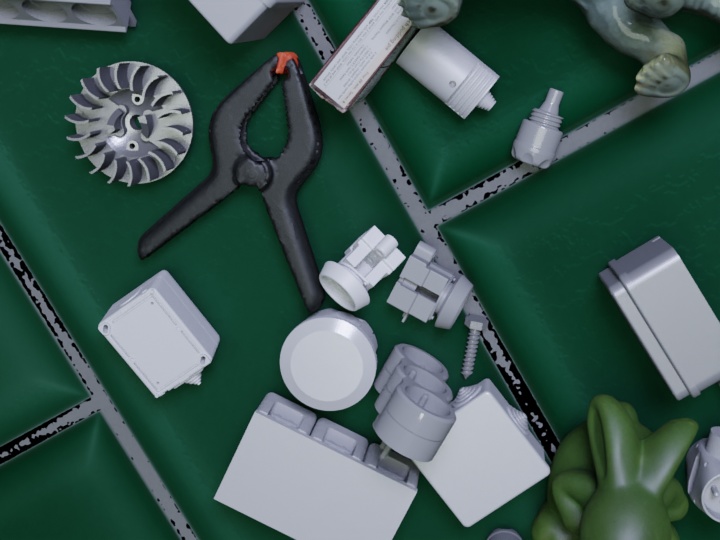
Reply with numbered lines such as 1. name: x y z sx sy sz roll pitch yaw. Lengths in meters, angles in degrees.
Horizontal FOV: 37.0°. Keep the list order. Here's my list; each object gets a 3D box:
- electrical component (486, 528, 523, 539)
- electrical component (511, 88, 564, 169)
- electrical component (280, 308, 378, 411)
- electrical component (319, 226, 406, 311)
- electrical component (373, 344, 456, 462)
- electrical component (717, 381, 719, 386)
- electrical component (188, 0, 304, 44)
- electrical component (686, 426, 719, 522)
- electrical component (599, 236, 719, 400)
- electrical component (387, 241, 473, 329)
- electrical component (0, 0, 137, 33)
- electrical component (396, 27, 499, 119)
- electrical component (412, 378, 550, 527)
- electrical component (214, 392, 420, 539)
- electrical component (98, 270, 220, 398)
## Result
1. electrical component: 0.124 0.247 0.918 0.035 0.061 0.035 2 102 7
2. electrical component: 0.145 -0.113 0.852 0.035 0.035 0.061 20 101 3
3. electrical component: -0.024 0.074 0.905 0.080 0.051 0.080 2 102 7
4. electrical component: 0.000 0.000 0.878 0.048 0.066 0.055 46 70 -4
5. electrical component: 0.035 0.118 0.863 0.052 0.138 0.073 27 105 -7
6. electrical component: 0.313 0.088 0.859 0.048 0.062 0.048 2 102 7
7. electrical component: -0.104 -0.231 0.820 0.056 0.108 0.108 -41 94 16
8. electrical component: 0.296 0.152 0.868 0.043 0.077 0.079 13 104 5
9. electrical component: 0.244 0.038 0.849 0.057 0.078 0.113 -32 97 10
10. electrical component: 0.059 0.018 0.886 0.055 0.048 0.066 29 104 8
11. electrical component: -0.246 -0.232 0.857 0.121 0.078 0.063 5 74 6
12. electrical component: 0.073 -0.154 0.847 0.081 0.043 0.043 39 104 -2
13. electrical component: 0.099 0.152 0.907 0.100 0.048 0.099 -37 95 13
14. electrical component: -0.034 0.181 0.924 0.150 0.061 0.089 26 104 1
15. electrical component: -0.165 0.057 0.918 0.062 0.061 0.096 -34 105 12
